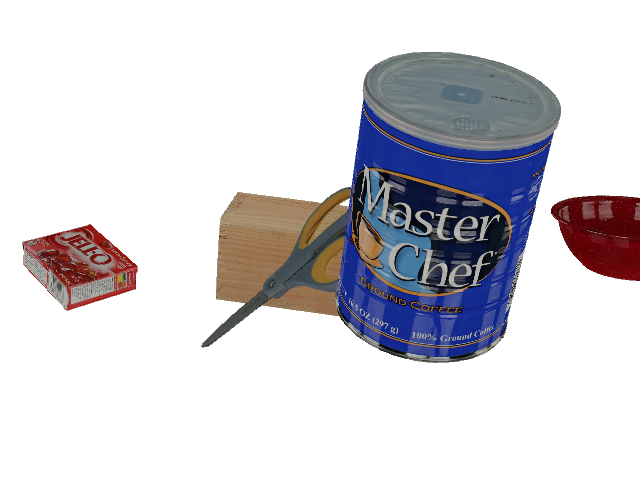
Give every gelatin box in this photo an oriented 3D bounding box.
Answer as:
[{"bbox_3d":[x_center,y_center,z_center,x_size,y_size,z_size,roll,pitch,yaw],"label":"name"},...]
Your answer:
[{"bbox_3d":[-0.224,0.023,0.992,0.073,0.030,0.089,-17,39,-37],"label":"gelatin box"}]

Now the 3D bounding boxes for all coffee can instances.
[{"bbox_3d":[0.066,-0.019,0.588,0.102,0.140,0.103,5,33,-3],"label":"coffee can"}]

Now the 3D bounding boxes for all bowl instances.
[{"bbox_3d":[0.311,0.000,1.070,0.162,0.055,0.162,1,17,-1],"label":"bowl"}]

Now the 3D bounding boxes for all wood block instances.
[{"bbox_3d":[0.005,0.018,1.086,0.206,0.091,0.090,8,22,5],"label":"wood block"}]

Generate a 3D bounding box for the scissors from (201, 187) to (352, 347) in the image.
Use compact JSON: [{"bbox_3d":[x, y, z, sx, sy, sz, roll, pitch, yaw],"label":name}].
[{"bbox_3d":[-0.026,0.044,0.879,0.016,0.202,0.096,28,19,-36],"label":"scissors"}]
